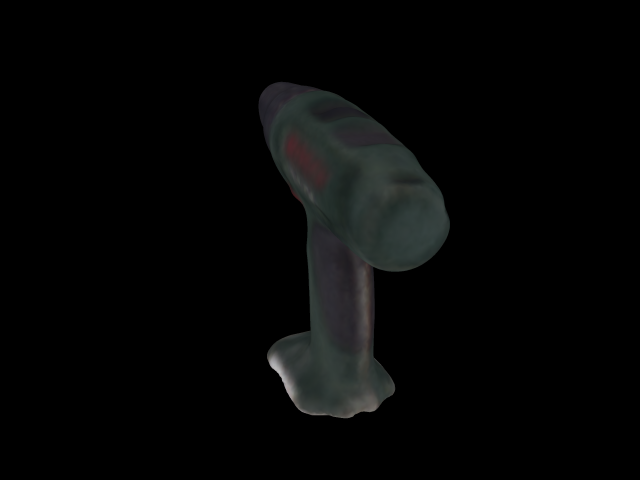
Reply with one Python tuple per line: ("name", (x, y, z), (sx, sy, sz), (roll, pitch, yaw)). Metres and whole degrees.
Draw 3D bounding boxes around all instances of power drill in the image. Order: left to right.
("power drill", (0.004, 0.001, 0.400), (0.076, 0.208, 0.229), (-8, 20, -22))
